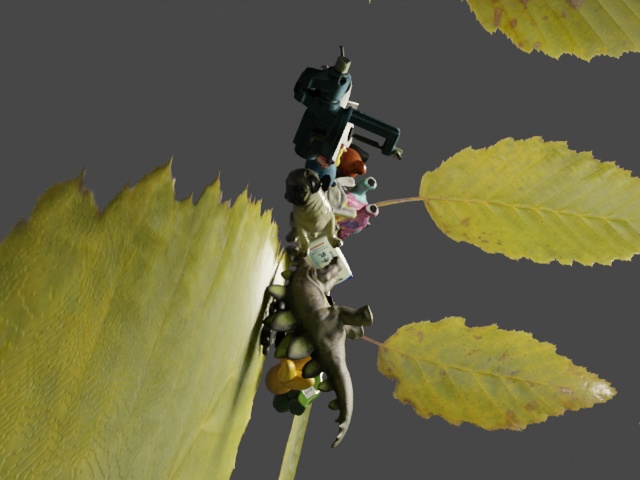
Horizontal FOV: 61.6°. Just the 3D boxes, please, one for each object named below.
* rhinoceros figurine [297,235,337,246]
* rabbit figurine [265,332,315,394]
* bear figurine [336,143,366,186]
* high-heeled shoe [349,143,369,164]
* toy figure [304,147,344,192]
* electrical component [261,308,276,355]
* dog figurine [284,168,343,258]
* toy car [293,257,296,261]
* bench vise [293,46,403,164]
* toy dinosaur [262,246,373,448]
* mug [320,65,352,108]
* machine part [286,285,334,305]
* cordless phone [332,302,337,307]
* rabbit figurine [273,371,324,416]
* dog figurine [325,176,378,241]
[{"bbox_3d":[-0.003,-0.004,1.431,0.190,0.073,0.112,49,32,-57],"label":"rhinoceros figurine"},{"bbox_3d":[-0.060,0.292,1.256,0.173,0.122,0.162,-52,-160,-1],"label":"rabbit figurine"},{"bbox_3d":[0.056,-0.185,1.408,0.132,0.120,0.195,-49,178,-43],"label":"bear figurine"},{"bbox_3d":[0.073,-0.223,1.569,0.248,0.145,0.086,58,44,-79],"label":"high-heeled shoe"},{"bbox_3d":[-0.001,-0.172,1.253,0.089,0.082,0.180,-51,-159,35],"label":"toy figure"},{"bbox_3d":[-0.108,0.193,1.139,0.063,0.021,0.093,-68,167,-61],"label":"electrical component"},{"bbox_3d":[-0.028,-0.084,1.143,0.172,0.121,0.190,-133,-154,-56],"label":"dog figurine"},{"bbox_3d":[-0.025,0.113,1.347,0.089,0.053,0.202,56,17,-34],"label":"toy car"},{"bbox_3d":[0.058,-0.232,1.042,0.129,0.241,0.223,-76,-170,-63],"label":"bench vise"},{"bbox_3d":[-0.003,0.173,1.071,0.105,0.199,0.472,95,-24,-44],"label":"toy dinosaur"},{"bbox_3d":[0.021,-0.343,1.252,0.109,0.081,0.107,63,-13,19],"label":"mug"},{"bbox_3d":[-0.023,0.141,1.225,0.138,0.039,0.084,16,55,-44],"label":"machine part"},{"bbox_3d":[-0.018,0.266,1.532,0.088,0.147,0.184,71,28,-61],"label":"cordless phone"},{"bbox_3d":[-0.070,0.398,1.450,0.159,0.121,0.170,-36,169,-45],"label":"rabbit figurine"},{"bbox_3d":[0.056,-0.069,1.367,0.219,0.191,0.108,130,-46,-64],"label":"dog figurine"}]
